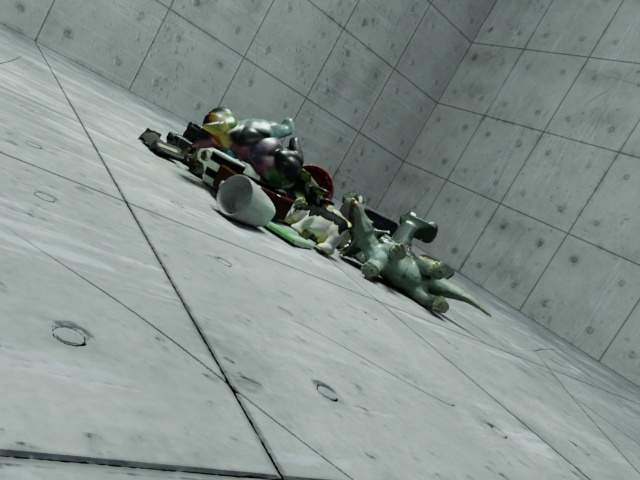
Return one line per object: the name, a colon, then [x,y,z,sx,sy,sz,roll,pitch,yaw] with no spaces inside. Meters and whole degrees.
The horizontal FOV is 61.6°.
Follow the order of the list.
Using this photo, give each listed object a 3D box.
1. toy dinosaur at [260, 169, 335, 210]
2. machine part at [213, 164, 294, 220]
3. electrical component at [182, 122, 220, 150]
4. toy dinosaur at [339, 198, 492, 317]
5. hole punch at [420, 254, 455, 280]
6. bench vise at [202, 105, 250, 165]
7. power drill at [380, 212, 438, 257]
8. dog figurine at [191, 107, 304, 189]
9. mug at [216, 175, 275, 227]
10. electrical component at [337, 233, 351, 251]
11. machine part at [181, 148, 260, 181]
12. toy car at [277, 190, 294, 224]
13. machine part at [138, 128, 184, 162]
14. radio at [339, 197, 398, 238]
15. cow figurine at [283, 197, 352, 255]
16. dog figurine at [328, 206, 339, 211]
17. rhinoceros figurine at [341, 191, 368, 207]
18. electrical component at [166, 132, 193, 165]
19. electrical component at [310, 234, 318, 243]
toy dinosaur: [-0.078,-0.162,1.453,0.471,0.105,0.199,34,-1,-35]
machine part: [-0.146,-0.101,1.160,0.179,0.056,0.179,27,5,-2]
electrical component: [-0.283,-0.253,1.380,0.119,0.047,0.075,32,8,12]
toy dinosaur: [0.202,0.069,1.271,0.405,0.131,0.192,35,7,-9]
hole punch: [0.281,0.112,1.439,0.142,0.092,0.116,36,40,30]
bench vise: [-0.235,-0.248,1.543,0.240,0.129,0.223,23,-27,-10]
power drill: [0.240,0.019,1.433,0.232,0.085,0.207,29,47,18]
dog figurine: [-0.161,-0.201,1.174,0.219,0.108,0.191,-3,68,-34]
mug: [-0.142,-0.070,1.025,0.110,0.081,0.107,29,-4,34]
electrical component: [0.062,-0.002,1.387,0.102,0.078,0.045,42,-10,40]
machine part: [-0.237,-0.172,1.339,0.243,0.079,0.079,21,11,-42]
toy car: [-0.058,-0.064,1.340,0.201,0.056,0.074,25,30,-40]
machine part: [-0.389,-0.230,1.308,0.084,0.039,0.139,9,22,-48]
radio: [0.124,-0.028,1.533,0.073,0.131,0.229,34,9,34]
cow figurine: [-0.016,-0.046,1.208,0.167,0.098,0.068,36,-3,19]
dog figurine: [0.017,-0.085,1.735,0.190,0.121,0.172,45,13,9]
rhinoceros figurine: [0.115,-0.074,1.643,0.112,0.073,0.190,-88,159,-47]
electrical component: [-0.336,-0.227,1.412,0.115,0.058,0.134,32,7,8]
electrical component: [-0.003,-0.004,1.304,0.063,0.021,0.094,33,7,28]
